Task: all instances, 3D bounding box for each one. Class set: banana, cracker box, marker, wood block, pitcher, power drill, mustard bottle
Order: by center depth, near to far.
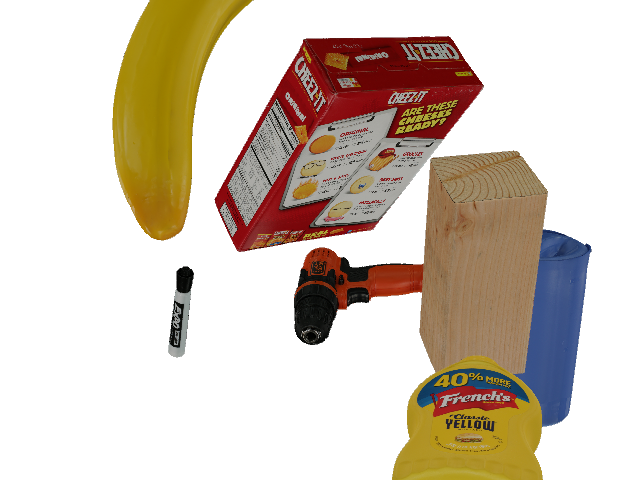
[{"bbox_3d":[-0.055,-0.091,0.501,0.070,0.197,0.037,20,-29,13],"label":"banana"},{"bbox_3d":[0.108,0.134,0.756,0.096,0.058,0.191,0,21,11],"label":"mustard bottle"},{"bbox_3d":[0.019,-0.086,0.954,0.163,0.072,0.214,-9,-31,-36],"label":"cracker box"},{"bbox_3d":[0.154,0.027,1.039,0.090,0.206,0.090,-5,32,-8],"label":"wood block"},{"bbox_3d":[-0.154,0.078,1.175,0.020,0.121,0.020,8,35,-6],"label":"marker"},{"bbox_3d":[0.063,0.064,1.242,0.187,0.057,0.184,1,28,4],"label":"power drill"},{"bbox_3d":[0.265,0.115,1.379,0.149,0.243,0.144,5,18,17],"label":"pitcher"}]
